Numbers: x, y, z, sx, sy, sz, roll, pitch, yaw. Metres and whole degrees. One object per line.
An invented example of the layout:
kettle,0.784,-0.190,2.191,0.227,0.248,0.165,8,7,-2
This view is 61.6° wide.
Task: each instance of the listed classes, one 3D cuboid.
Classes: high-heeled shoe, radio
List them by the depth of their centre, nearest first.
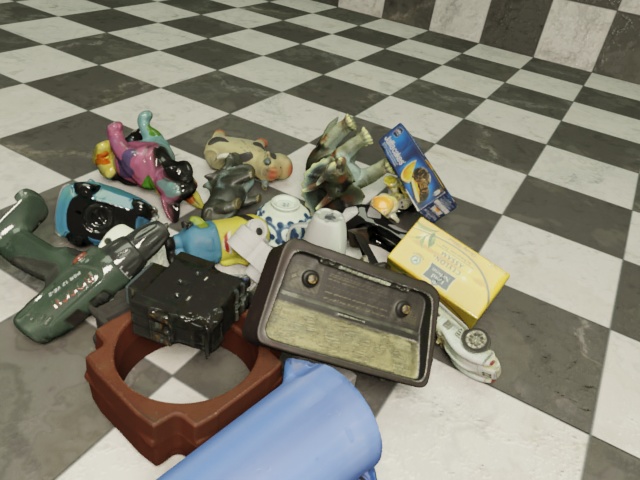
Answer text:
radio,0.033,0.090,0.661,0.229,0.073,0.131,20,74,-20
high-heeled shoe,0.115,0.014,0.964,0.249,0.086,0.145,-2,54,1

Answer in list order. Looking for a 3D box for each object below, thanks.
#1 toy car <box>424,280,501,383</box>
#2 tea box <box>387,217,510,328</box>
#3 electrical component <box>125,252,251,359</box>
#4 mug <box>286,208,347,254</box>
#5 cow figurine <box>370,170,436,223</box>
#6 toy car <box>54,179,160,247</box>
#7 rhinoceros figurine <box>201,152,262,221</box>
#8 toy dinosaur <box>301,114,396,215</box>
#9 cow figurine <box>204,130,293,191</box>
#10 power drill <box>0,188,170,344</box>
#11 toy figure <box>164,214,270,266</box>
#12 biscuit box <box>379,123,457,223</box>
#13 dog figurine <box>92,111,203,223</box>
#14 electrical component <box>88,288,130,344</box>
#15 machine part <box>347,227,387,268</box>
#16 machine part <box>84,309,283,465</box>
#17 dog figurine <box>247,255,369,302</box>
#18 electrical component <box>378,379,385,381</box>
toy car,0.183,0.130,0.789,0.056,0.073,0.202,-36,49,-11
tea box,0.201,0.053,0.864,0.170,0.068,0.098,35,69,18
electrical component,-0.168,0.074,0.665,0.134,0.058,0.115,16,33,11
mug,-0.002,-0.003,0.917,0.110,0.107,0.081,21,35,14
cow figurine,0.165,-0.088,1.106,0.167,0.098,0.068,-38,59,-24
toy car,-0.354,-0.045,0.911,0.162,0.109,0.103,10,16,-13
rhinoceros figurine,-0.173,-0.094,1.031,0.112,0.073,0.190,-4,46,14
toy dinosaur,0.028,-0.156,1.132,0.192,0.131,0.405,-36,22,3
cow figurine,-0.153,-0.172,1.151,0.195,0.085,0.127,13,29,3
power drill,-0.356,0.015,0.760,0.207,0.086,0.232,36,71,11
toy figure,-0.171,-0.002,0.904,0.180,0.082,0.089,-11,39,-21
biscuit box,0.178,-0.128,1.002,0.062,0.059,0.203,32,28,-47
dog figurine,-0.325,-0.123,1.036,0.219,0.191,0.108,54,42,2
electrical component,-0.253,0.103,0.742,0.048,0.074,0.119,32,38,31
machine part,0.086,0.039,0.893,0.039,0.084,0.139,-23,54,-1
machine part,-0.164,0.159,0.668,0.202,0.087,0.201,29,39,29
dog figurine,-0.017,0.090,0.806,0.191,0.121,0.172,-6,-10,16
electrical component,0.112,0.164,0.761,0.102,0.045,0.078,-17,14,-36
